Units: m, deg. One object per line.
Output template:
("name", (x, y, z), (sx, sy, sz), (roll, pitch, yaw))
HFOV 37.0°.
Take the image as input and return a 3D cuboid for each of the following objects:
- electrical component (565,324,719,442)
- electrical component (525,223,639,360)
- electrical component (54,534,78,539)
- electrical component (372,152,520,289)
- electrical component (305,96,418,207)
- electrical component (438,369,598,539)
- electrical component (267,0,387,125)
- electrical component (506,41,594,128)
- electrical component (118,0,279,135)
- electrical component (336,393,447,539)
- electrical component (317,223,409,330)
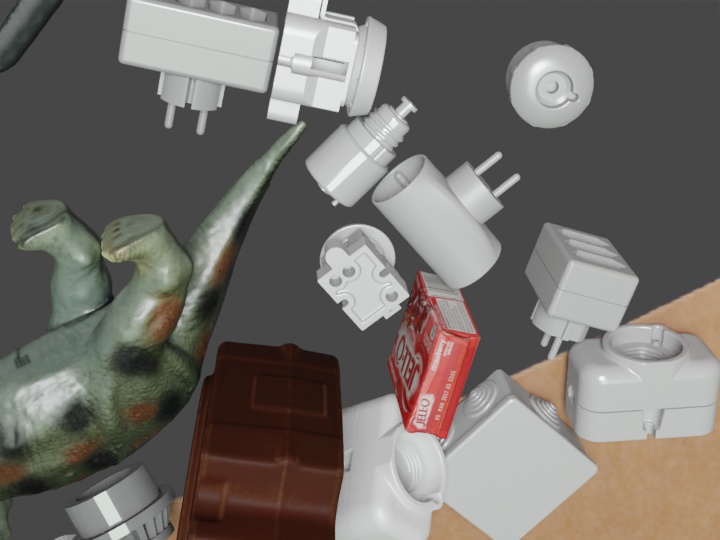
("electrical component", (0.190, 0.075, 0.723), (0.095, 0.053, 0.059), (-3, 114, -4))
("electrical component", (0.133, 0.020, 0.687), (0.047, 0.065, 0.076), (14, 112, -11))
("electrical component", (-0.214, 0.262, 0.751), (0.089, 0.061, 0.150), (9, 117, -44))
("electrical component", (0.062, -0.041, 0.665), (0.079, 0.044, 0.077), (-39, 112, 12))
("electrical component", (0.003, -0.073, 0.647), (0.078, 0.040, 0.040), (-43, 111, 13))
("electrical component", (0.099, 0.128, 0.742), (0.100, 0.048, 0.099), (40, 105, -20))
("electrical component", (-0.018, -0.120, 0.616), (0.057, 0.058, 0.078), (11, 112, -7))
("electrical component", (0.106, -0.112, 0.627), (0.048, 0.062, 0.048), (-2, 114, -5))
("electrical component", (-0.094, -0.115, 0.615), (0.083, 0.047, 0.075), (11, 113, -10))
("electrical component", (0.017, 0.132, 0.700), (0.059, 0.095, 0.054), (-23, 136, 38))
("electrical component", (0.000, 0.000, 0.671), (0.048, 0.055, 0.066), (-37, 112, 11))
